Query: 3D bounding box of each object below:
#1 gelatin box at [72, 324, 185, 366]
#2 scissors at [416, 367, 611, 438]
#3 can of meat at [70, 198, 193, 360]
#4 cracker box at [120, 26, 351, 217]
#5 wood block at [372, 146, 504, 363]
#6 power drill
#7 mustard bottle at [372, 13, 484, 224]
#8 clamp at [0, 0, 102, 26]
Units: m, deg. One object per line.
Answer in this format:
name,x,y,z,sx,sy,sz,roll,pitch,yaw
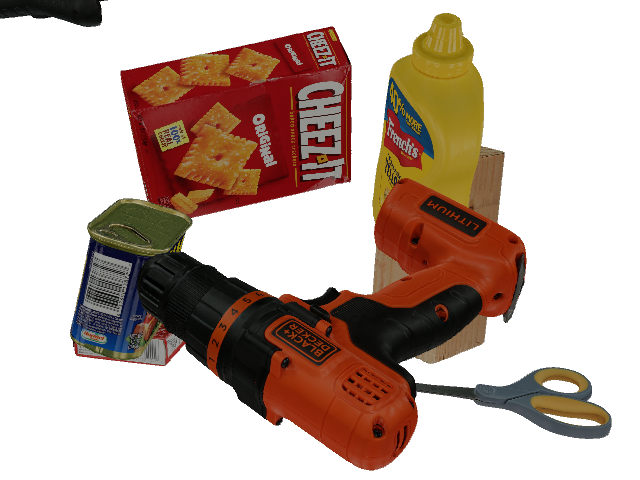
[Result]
gelatin box,-0.167,0.081,0.958,0.089,0.030,0.073,5,18,13
scissors,0.156,0.128,0.939,0.202,0.016,0.096,14,28,12
can of meat,-0.133,0.026,0.747,0.057,0.084,0.102,16,16,1
cracker box,-0.078,-0.109,1.062,0.213,0.072,0.164,-13,-39,-9
wood block,0.117,0.007,1.083,0.090,0.206,0.090,-14,25,-42
power drill,0.014,0.031,0.610,0.185,0.057,0.187,32,46,28
mustard bottle,0.078,-0.075,0.763,0.058,0.192,0.096,-11,46,-16
clamp,-0.196,-0.188,0.799,0.172,0.039,0.120,12,24,28
